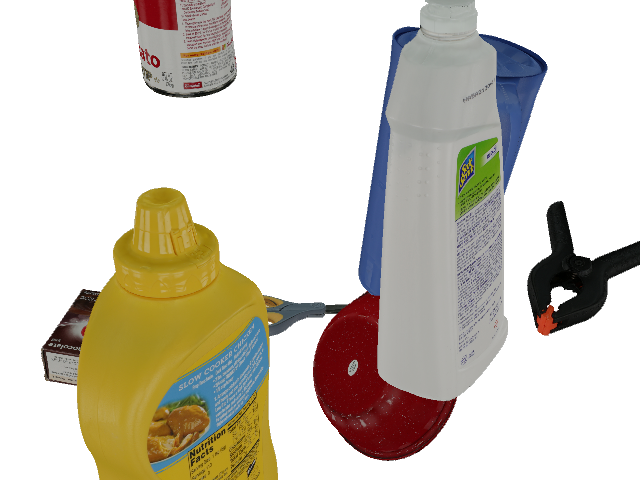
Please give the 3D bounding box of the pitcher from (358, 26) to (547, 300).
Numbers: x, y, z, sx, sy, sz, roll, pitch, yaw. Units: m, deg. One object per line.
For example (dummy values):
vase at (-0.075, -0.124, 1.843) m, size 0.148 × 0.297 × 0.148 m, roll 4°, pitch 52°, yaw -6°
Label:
pitcher at (0.109, -0.055, 0.940) m, size 0.145 × 0.243 × 0.149 m, roll 22°, pitch 28°, yaw 22°

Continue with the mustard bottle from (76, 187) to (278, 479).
mustard bottle at (-0.059, 0.066, 0.449) m, size 0.058 × 0.192 × 0.096 m, roll 19°, pitch 36°, yaw 29°

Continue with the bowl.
bowl at (0.045, 0.114, 0.955) m, size 0.162 × 0.162 × 0.055 m, roll 0°, pitch -10°, yaw 44°

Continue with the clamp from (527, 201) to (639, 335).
clamp at (0.256, 0.026, 1.099) m, size 0.120 × 0.039 × 0.171 m, roll 28°, pitch 51°, yaw 31°

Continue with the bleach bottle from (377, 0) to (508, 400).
bleach bottle at (0.077, -0.029, 0.644) m, size 0.068 × 0.251 × 0.102 m, roll 16°, pitch 36°, yaw 27°

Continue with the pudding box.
pudding box at (-0.161, 0.085, 0.883) m, size 0.113 × 0.039 × 0.090 m, roll 6°, pitch 30°, yaw 9°

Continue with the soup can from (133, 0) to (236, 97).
soup can at (-0.091, -0.156, 0.719) m, size 0.068 × 0.102 × 0.068 m, roll 0°, pitch 36°, yaw 0°

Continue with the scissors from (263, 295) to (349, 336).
scissors at (-0.012, 0.086, 1.192) m, size 0.201 × 0.016 × 0.096 m, roll 4°, pitch 22°, yaw 0°
